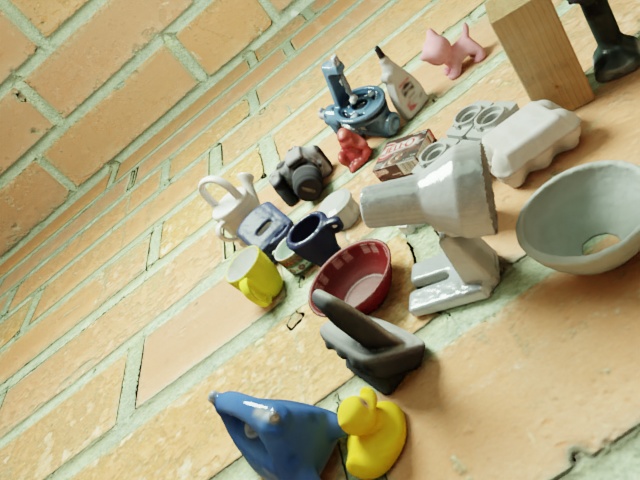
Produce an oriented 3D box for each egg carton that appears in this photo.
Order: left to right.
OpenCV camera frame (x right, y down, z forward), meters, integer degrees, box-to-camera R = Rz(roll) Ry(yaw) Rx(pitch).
[{"bbox_3d":[0.326,-0.154,0.899,0.150,0.070,0.107,-37,30,9],"label":"egg carton"}]

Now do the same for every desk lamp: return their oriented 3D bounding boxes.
[{"bbox_3d":[0.162,-0.013,0.763,0.202,0.214,0.118,-23,35,31],"label":"desk lamp"}]

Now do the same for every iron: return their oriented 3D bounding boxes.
[{"bbox_3d":[-0.087,0.250,0.789,0.257,0.142,0.119,-2,48,49],"label":"iron"}]

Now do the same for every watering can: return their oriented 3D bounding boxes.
[{"bbox_3d":[-0.194,-0.078,1.299,0.100,0.194,0.173,-28,32,24],"label":"watering can"}]

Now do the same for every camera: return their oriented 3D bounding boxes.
[{"bbox_3d":[-0.048,-0.143,1.304,0.143,0.101,0.136,-34,30,15],"label":"camera"}]

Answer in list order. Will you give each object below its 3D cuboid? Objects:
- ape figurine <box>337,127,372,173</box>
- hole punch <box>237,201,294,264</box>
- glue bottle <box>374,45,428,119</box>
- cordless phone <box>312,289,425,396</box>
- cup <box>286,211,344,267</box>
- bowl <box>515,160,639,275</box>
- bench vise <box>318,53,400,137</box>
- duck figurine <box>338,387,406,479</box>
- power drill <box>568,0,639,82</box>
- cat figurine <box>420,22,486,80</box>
[{"bbox_3d":[0.068,-0.207,1.257,0.077,0.092,0.076,-11,42,43],"label":"ape figurine"},{"bbox_3d":[-0.107,-0.017,1.220,0.109,0.091,0.100,-47,30,-7],"label":"hole punch"},{"bbox_3d":[0.166,-0.350,1.244,0.078,0.173,0.037,-52,31,-16],"label":"glue bottle"},{"bbox_3d":[0.041,0.112,0.773,0.094,0.185,0.147,-51,31,-15],"label":"cordless phone"},{"bbox_3d":[0.010,0.004,1.047,0.117,0.095,0.092,-22,35,32],"label":"cup"},{"bbox_3d":[0.333,-0.015,0.702,0.167,0.075,0.167,-30,32,21],"label":"bowl"},{"bbox_3d":[0.049,-0.303,1.276,0.206,0.220,0.121,-14,40,40],"label":"bench vise"},{"bbox_3d":[0.053,0.232,0.703,0.077,0.086,0.105,-8,44,45],"label":"duck figurine"},{"bbox_3d":[0.434,-0.361,0.900,0.075,0.209,0.229,-20,36,34],"label":"power drill"},{"bbox_3d":[0.281,-0.421,1.257,0.127,0.118,0.067,-35,30,13],"label":"cat figurine"}]
